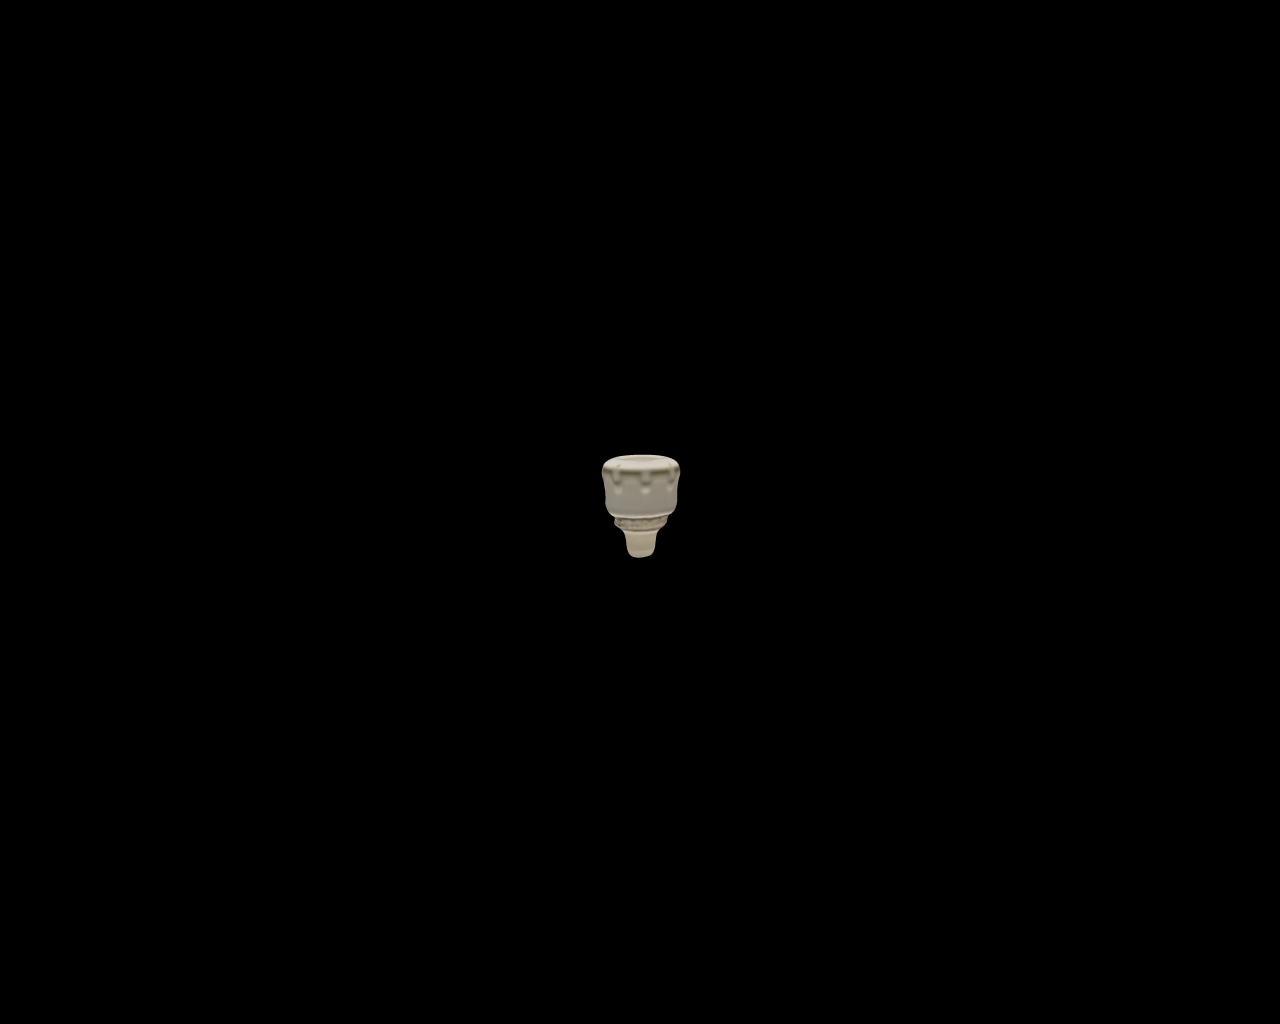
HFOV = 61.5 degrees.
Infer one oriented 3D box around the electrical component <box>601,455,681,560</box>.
[{"bbox_3d":[0.001,-0.003,0.650,0.048,0.062,0.048,0,9,0],"label":"electrical component"}]
